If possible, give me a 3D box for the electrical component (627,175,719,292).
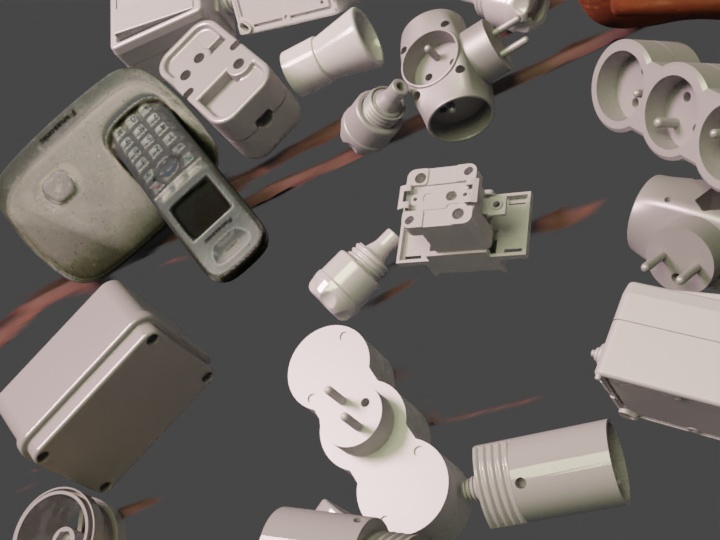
[{"bbox_3d":[0.173,-0.012,0.552,0.077,0.043,0.079,24,37,35],"label":"electrical component"}]

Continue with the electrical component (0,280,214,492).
[{"bbox_3d":[-0.157,0.074,0.671,0.113,0.078,0.057,-47,51,-2],"label":"electrical component"}]

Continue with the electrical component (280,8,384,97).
[{"bbox_3d":[-0.022,-0.147,0.744,0.065,0.044,0.044,-23,56,21],"label":"electrical component"}]

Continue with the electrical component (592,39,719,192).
[{"bbox_3d":[0.196,-0.085,0.584,0.138,0.074,0.052,46,133,51],"label":"electrical component"}]

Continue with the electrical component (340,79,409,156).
[{"bbox_3d":[0.012,-0.101,0.689,0.061,0.035,0.035,136,142,-54],"label":"electrical component"}]

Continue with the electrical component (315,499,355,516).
[{"bbox_3d":[0.004,0.170,0.550,0.095,0.053,0.059,30,80,36],"label":"electrical component"}]

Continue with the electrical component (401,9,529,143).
[{"bbox_3d":[0.070,-0.133,0.681,0.079,0.044,0.077,-29,54,23],"label":"electrical component"}]

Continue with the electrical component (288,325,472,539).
[{"bbox_3d":[0.002,0.084,0.585,0.052,0.073,0.138,-38,53,4],"label":"electrical component"}]

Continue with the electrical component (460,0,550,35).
[{"bbox_3d":[0.091,-0.176,0.704,0.061,0.035,0.035,25,78,37],"label":"electrical component"}]

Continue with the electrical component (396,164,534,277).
[{"bbox_3d":[0.056,-0.029,0.625,0.081,0.064,0.042,-5,61,26],"label":"electrical component"}]

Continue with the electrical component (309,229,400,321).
[{"bbox_3d":[0.000,0.000,0.656,0.061,0.035,0.035,-45,53,-4],"label":"electrical component"}]

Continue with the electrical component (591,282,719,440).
[{"bbox_3d":[0.163,0.044,0.530,0.096,0.061,0.061,13,71,32],"label":"electrical component"}]

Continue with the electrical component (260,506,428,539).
[{"bbox_3d":[-0.003,0.138,0.508,0.081,0.043,0.043,0,64,28],"label":"electrical component"}]

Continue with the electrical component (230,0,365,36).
[{"bbox_3d":[-0.052,-0.208,0.770,0.096,0.061,0.061,-7,17,27],"label":"electrical component"}]

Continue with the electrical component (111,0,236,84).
[{"bbox_3d":[-0.138,-0.192,0.815,0.096,0.061,0.061,-19,57,17],"label":"electrical component"}]

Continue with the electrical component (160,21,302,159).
[{"bbox_3d":[-0.088,-0.123,0.753,0.053,0.059,0.095,-46,53,-1],"label":"electrical component"}]

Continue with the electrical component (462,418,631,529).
[{"bbox_3d":[0.091,0.105,0.546,0.081,0.043,0.043,-15,58,20],"label":"electrical component"}]
